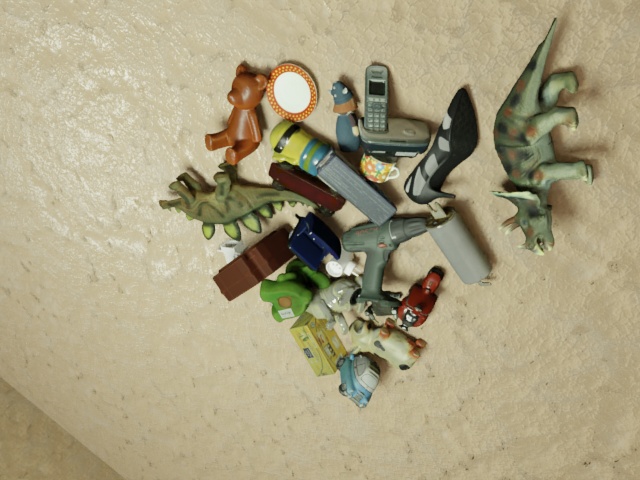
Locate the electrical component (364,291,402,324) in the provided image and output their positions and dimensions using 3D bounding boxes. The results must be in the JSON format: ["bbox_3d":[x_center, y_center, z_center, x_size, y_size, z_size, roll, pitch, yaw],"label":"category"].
[{"bbox_3d":[0.164,0.174,1.383,0.102,0.045,0.078,-1,119,30],"label":"electrical component"}]

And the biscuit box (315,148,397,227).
[{"bbox_3d":[0.082,-0.114,1.194,0.202,0.059,0.063,39,108,-24],"label":"biscuit box"}]

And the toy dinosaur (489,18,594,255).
[{"bbox_3d":[0.392,-0.181,1.005,0.192,0.131,0.404,-9,107,32],"label":"toy dinosaur"}]

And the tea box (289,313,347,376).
[{"bbox_3d":[-0.003,0.286,1.510,0.068,0.098,0.169,-19,106,35],"label":"tea box"}]

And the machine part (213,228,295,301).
[{"bbox_3d":[-0.166,0.060,1.395,0.201,0.201,0.087,-32,96,39],"label":"machine part"}]

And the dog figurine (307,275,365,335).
[{"bbox_3d":[0.016,0.137,1.424,0.191,0.172,0.121,34,172,38],"label":"dog figurine"}]

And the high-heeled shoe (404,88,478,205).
[{"bbox_3d":[0.242,-0.191,1.124,0.145,0.086,0.248,25,115,51],"label":"high-heeled shoe"}]

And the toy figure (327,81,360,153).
[{"bbox_3d":[0.055,-0.269,1.170,0.064,0.058,0.154,1,114,22],"label":"toy figure"}]

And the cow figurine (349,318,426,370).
[{"bbox_3d":[0.165,0.275,1.423,0.195,0.085,0.127,31,123,8],"label":"cow figurine"}]

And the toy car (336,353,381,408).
[{"bbox_3d":[0.111,0.365,1.447,0.109,0.162,0.103,41,109,-14],"label":"toy car"}]

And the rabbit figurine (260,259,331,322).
[{"bbox_3d":[-0.062,0.102,1.382,0.159,0.170,0.121,-23,118,25],"label":"rabbit figurine"}]

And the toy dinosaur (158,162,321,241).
[{"bbox_3d":[-0.230,-0.100,1.404,0.472,0.105,0.198,-4,123,25],"label":"toy dinosaur"}]

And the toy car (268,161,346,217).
[{"bbox_3d":[-0.030,-0.133,1.300,0.202,0.053,0.089,28,137,7],"label":"toy car"}]

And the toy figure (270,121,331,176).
[{"bbox_3d":[-0.033,-0.208,1.241,0.180,0.082,0.089,30,117,16],"label":"toy figure"}]

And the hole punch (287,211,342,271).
[{"bbox_3d":[-0.003,-0.004,1.309,0.142,0.116,0.092,41,135,-21],"label":"hole punch"}]

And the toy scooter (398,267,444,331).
[{"bbox_3d":[0.232,0.158,1.279,0.075,0.135,0.183,29,129,9],"label":"toy scooter"}]

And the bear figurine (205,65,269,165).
[{"bbox_3d":[-0.188,-0.293,1.244,0.120,0.132,0.195,35,137,27],"label":"bear figurine"}]

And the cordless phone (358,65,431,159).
[{"bbox_3d":[0.152,-0.265,1.104,0.147,0.089,0.184,2,85,-3],"label":"cordless phone"}]

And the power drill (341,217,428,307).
[{"bbox_3d":[0.152,0.051,1.251,0.232,0.086,0.207,-1,92,37],"label":"power drill"}]

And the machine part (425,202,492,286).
[{"bbox_3d":[0.303,0.013,1.174,0.079,0.079,0.243,-22,117,36],"label":"machine part"}]
